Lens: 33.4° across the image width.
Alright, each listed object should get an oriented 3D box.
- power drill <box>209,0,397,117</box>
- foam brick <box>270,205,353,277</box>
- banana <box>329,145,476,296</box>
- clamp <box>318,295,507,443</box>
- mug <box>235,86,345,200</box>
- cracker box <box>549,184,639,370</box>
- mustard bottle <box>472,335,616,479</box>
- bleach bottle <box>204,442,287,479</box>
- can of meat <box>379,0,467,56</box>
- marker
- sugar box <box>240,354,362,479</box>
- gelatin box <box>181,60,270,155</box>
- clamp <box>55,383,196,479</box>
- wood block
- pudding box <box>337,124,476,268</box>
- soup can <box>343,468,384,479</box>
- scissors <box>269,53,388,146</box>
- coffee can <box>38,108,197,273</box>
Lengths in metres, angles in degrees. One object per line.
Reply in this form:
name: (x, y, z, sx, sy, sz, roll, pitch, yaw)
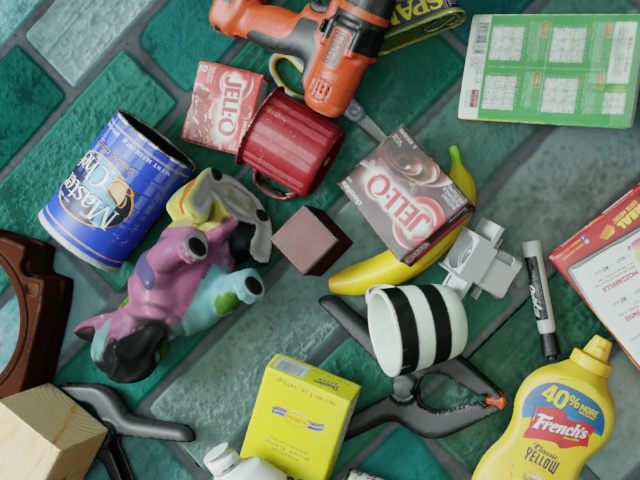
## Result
power drill: (-0.013, -0.239, 1.066, 0.188, 0.057, 0.184, 33, 106, 30)
foam brick: (-0.007, 0.001, 1.085, 0.053, 0.078, 0.051, -45, 79, 7)
banana: (0.095, -0.002, 1.085, 0.198, 0.037, 0.070, -47, 61, 6)
clamp: (0.080, 0.158, 1.082, 0.210, 0.036, 0.164, 14, 93, 16)
mug: (-0.032, -0.088, 1.093, 0.081, 0.093, 0.117, 31, 126, 6)
cracker box: (0.347, 0.048, 1.009, 0.164, 0.072, 0.214, -40, 82, 10)
mustard bottle: (0.231, 0.180, 1.038, 0.096, 0.058, 0.192, 28, 94, 10)
bleach bottle: (-0.039, 0.309, 1.050, 0.102, 0.068, 0.251, -31, 102, 10)
can of meat: (0.086, -0.246, 1.081, 0.102, 0.057, 0.084, -20, 83, 11)
marker: (0.221, 0.060, 1.062, 0.020, 0.020, 0.121, -10, 86, 12)
sugar box: (-0.029, 0.210, 1.074, 0.093, 0.048, 0.176, 21, 111, 12)
gelatin box: (-0.101, -0.139, 1.132, 0.073, 0.030, 0.089, 15, 92, 12)
clamp: (-0.215, 0.203, 1.145, 0.171, 0.039, 0.120, 44, 97, 10)
wood block: (-0.320, 0.266, 1.122, 0.090, 0.090, 0.206, 34, 106, 16)
pudding box: (0.085, -0.043, 1.057, 0.090, 0.039, 0.113, -42, 62, 9)
soup can: (0.067, 0.277, 1.067, 0.102, 0.068, 0.068, 18, 93, 13)
scissors: (0.041, -0.153, 1.109, 0.202, 0.016, 0.096, 31, 95, 11)
coffee can: (-0.211, -0.051, 1.118, 0.103, 0.102, 0.140, 40, 97, 10)
